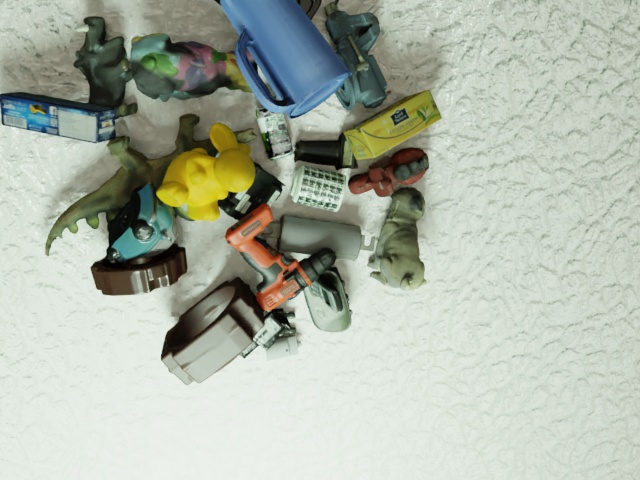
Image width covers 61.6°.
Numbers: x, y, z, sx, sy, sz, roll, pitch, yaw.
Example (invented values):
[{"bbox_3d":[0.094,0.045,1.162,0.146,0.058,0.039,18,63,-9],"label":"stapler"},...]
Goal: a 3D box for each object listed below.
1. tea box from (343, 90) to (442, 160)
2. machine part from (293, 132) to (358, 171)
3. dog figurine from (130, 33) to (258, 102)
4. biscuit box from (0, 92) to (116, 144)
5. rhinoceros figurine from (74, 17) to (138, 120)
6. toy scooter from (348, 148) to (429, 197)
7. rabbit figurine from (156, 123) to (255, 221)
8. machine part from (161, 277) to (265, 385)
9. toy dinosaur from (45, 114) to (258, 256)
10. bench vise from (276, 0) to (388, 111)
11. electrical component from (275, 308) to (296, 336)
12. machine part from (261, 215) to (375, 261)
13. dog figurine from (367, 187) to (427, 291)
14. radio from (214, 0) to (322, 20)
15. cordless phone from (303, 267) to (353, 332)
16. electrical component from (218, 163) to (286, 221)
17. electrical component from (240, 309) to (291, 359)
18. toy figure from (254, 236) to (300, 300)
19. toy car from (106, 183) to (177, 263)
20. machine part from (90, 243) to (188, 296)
[{"bbox_3d":[0.145,-0.229,1.078,0.170,0.098,0.068,-30,104,-12],"label":"tea box"},{"bbox_3d":[0.013,-0.183,1.115,0.139,0.039,0.084,-2,110,-10],"label":"machine part"},{"bbox_3d":[-0.210,-0.316,0.986,0.219,0.191,0.108,-1,96,7],"label":"dog figurine"},{"bbox_3d":[-0.478,-0.224,0.980,0.203,0.063,0.059,12,113,10],"label":"biscuit box"},{"bbox_3d":[-0.403,-0.316,1.008,0.112,0.073,0.190,2,106,5],"label":"rhinoceros figurine"},{"bbox_3d":[0.150,-0.134,1.095,0.184,0.135,0.075,-23,103,-5],"label":"toy scooter"},{"bbox_3d":[-0.174,-0.116,0.940,0.121,0.173,0.162,42,57,-38],"label":"rabbit figurine"},{"bbox_3d":[-0.210,0.179,1.070,0.201,0.201,0.087,-39,107,0],"label":"machine part"},{"bbox_3d":[-0.338,-0.110,1.043,0.472,0.105,0.198,-20,107,0],"label":"toy dinosaur"},{"bbox_3d":[0.017,-0.340,1.043,0.241,0.129,0.223,-25,102,-7],"label":"bench vise"},{"bbox_3d":[-0.100,0.184,1.181,0.094,0.021,0.063,-2,103,-9],"label":"electrical component"},{"bbox_3d":[-0.002,-0.003,1.129,0.243,0.079,0.079,8,100,-11],"label":"machine part"},{"bbox_3d":[0.177,-0.006,1.113,0.121,0.172,0.190,5,108,-21],"label":"dog figurine"},{"bbox_3d":[-0.116,-0.471,1.015,0.229,0.073,0.131,37,94,-15],"label":"radio"},{"bbox_3d":[0.028,0.136,1.108,0.089,0.184,0.146,-17,104,-9],"label":"cordless phone"},{"bbox_3d":[-0.144,-0.096,1.061,0.058,0.134,0.115,36,92,29],"label":"electrical component"},{"bbox_3d":[-0.128,0.195,1.139,0.074,0.048,0.119,42,95,-21],"label":"electrical component"},{"bbox_3d":[-0.097,0.056,1.139,0.154,0.058,0.064,54,49,-14],"label":"toy figure"},{"bbox_3d":[-0.318,-0.017,0.985,0.103,0.109,0.161,25,124,-39],"label":"toy car"},{"bbox_3d":[-0.345,0.055,1.037,0.179,0.179,0.056,-9,106,-7],"label":"machine part"}]
